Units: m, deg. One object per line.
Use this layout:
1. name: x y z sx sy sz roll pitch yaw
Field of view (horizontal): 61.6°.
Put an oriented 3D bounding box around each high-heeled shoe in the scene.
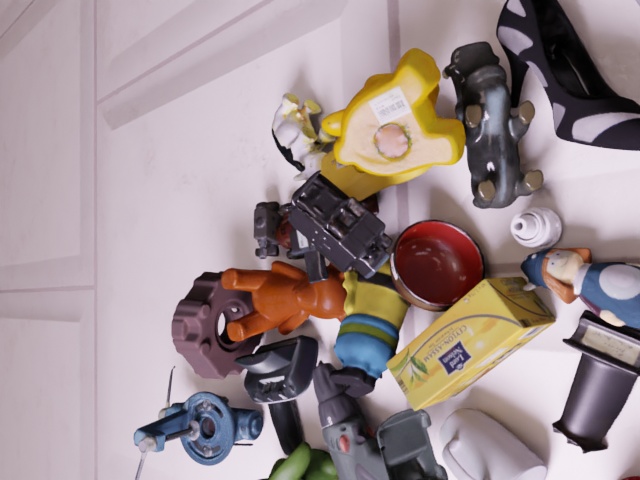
1. high-heeled shoe: 0.262 -0.180 0.530 0.249 0.086 0.145 -132 38 -56

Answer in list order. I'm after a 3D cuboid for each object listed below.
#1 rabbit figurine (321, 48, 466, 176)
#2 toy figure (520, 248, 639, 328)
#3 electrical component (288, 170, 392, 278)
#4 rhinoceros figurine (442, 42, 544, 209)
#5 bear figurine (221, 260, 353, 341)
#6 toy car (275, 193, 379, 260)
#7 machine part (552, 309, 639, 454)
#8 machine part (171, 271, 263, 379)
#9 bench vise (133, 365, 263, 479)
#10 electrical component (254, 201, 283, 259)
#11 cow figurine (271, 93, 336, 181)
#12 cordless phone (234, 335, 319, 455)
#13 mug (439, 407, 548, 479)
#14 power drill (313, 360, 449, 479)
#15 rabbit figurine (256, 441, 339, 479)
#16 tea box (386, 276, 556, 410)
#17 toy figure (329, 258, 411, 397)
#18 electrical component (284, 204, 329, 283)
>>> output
1. rabbit figurine: 0.089 -0.138 0.617 0.162 0.173 0.121 -30 110 35
2. toy figure: 0.277 0.041 0.544 0.155 0.064 0.057 23 133 39
3. electrical component: 0.025 -0.012 0.662 0.134 0.115 0.058 42 79 6
4. rhinoceros figurine: 0.192 -0.129 0.608 0.073 0.112 0.190 -13 94 7
5. bear figurine: -0.043 0.088 0.808 0.196 0.132 0.120 -9 86 50
6. toy car: 0.004 -0.032 0.819 0.202 0.053 0.089 -20 72 43
7. machine part: 0.283 0.146 0.549 0.084 0.039 0.138 19 99 35
8. machine part: -0.160 0.138 0.884 0.056 0.179 0.179 -1 87 31
9. bench vise: -0.227 0.313 0.911 0.224 0.240 0.128 9 90 28
10. electrical component: -0.090 -0.016 0.898 0.045 0.078 0.102 -7 82 25
11. cow figurine: -0.026 -0.140 0.839 0.098 0.068 0.167 -50 52 38
12. cordless phone: -0.048 0.251 0.847 0.147 0.089 0.184 -23 82 44
13. mug: 0.178 0.244 0.604 0.107 0.109 0.080 45 123 50
14. power drill: 0.063 0.261 0.695 0.207 0.086 0.232 -35 68 56
15. rabbit figurine: -0.043 0.368 0.761 0.159 0.170 0.121 -51 56 31
16. tea box: 0.170 0.118 0.617 0.169 0.098 0.068 -48 58 30
17. toy figure: 0.071 0.107 0.691 0.089 0.082 0.180 0 51 23
18. electrical component: -0.002 -0.002 0.759 0.075 0.047 0.119 -19 83 35
